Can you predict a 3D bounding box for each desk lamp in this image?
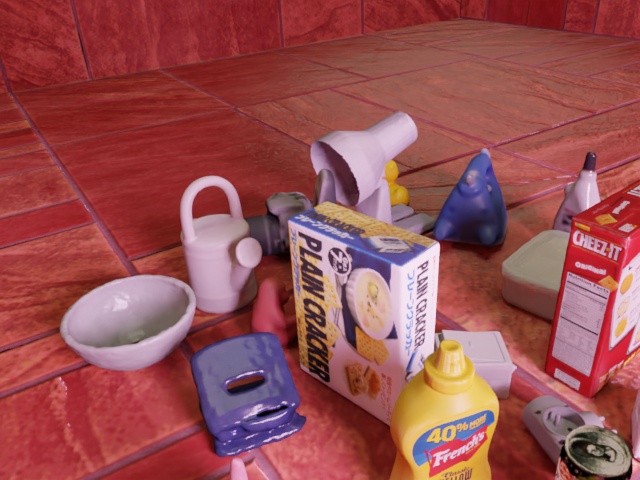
[{"bbox_3d":[0.092,-0.099,0.964,0.204,0.214,0.117,-22,34,-30],"label":"desk lamp"}]

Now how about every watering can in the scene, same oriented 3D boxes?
[{"bbox_3d":[-0.143,0.002,0.824,0.172,0.194,0.101,12,32,26],"label":"watering can"}]

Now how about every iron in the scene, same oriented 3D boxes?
[{"bbox_3d":[0.275,-0.090,1.004,0.118,0.141,0.259,8,31,20],"label":"iron"}]

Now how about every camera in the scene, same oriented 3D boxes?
[{"bbox_3d":[-0.078,-0.027,0.967,0.137,0.101,0.143,-9,29,-11],"label":"camera"}]

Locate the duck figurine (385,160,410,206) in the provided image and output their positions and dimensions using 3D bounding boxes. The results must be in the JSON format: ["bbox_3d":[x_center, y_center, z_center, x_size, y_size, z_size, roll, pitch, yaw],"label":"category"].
[{"bbox_3d":[0.133,-0.114,1.120,0.078,0.086,0.104,-15,31,-20],"label":"duck figurine"}]

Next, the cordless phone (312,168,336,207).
[{"bbox_3d":[0.008,0.003,0.817,0.094,0.185,0.147,-8,29,-8],"label":"cordless phone"}]

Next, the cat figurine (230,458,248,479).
[{"bbox_3d":[-0.063,0.239,0.465,0.067,0.118,0.127,-7,29,-6],"label":"cat figurine"}]

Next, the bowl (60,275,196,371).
[{"bbox_3d":[-0.241,0.118,0.748,0.167,0.075,0.167,-2,29,2],"label":"bowl"}]

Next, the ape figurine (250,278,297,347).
[{"bbox_3d":[-0.060,0.092,0.759,0.076,0.092,0.077,-19,32,-26],"label":"ape figurine"}]

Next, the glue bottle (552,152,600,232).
[{"bbox_3d":[0.408,-0.055,0.895,0.037,0.173,0.077,-18,32,-25],"label":"glue bottle"}]

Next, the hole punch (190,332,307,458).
[{"bbox_3d":[-0.079,0.165,0.628,0.109,0.091,0.100,-14,31,-18],"label":"hole punch"}]
